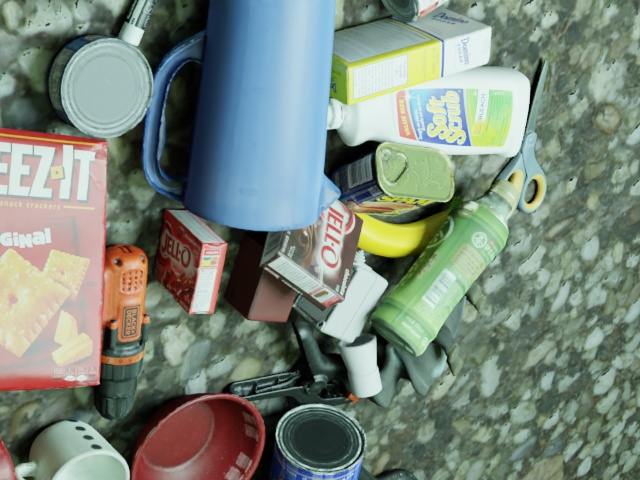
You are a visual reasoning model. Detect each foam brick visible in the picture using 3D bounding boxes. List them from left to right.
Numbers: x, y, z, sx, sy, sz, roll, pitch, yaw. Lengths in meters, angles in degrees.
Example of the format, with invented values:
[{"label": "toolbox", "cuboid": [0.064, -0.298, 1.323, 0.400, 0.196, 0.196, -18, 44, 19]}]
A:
[{"label": "foam brick", "cuboid": [-0.056, 0.039, 1.106, 0.051, 0.053, 0.078, 6, 111, -38]}]

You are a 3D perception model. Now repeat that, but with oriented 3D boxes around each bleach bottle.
[{"label": "bleach bottle", "cuboid": [0.105, -0.131, 1.127, 0.250, 0.068, 0.103, -8, 117, -31]}]

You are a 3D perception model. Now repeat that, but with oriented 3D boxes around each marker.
[{"label": "marker", "cuboid": [-0.142, -0.226, 0.919, 0.020, 0.020, 0.121, 17, 103, -41]}]

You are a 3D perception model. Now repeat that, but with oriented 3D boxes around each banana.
[{"label": "banana", "cuboid": [0.080, -0.014, 1.192, 0.197, 0.037, 0.069, -3, 93, -38]}]

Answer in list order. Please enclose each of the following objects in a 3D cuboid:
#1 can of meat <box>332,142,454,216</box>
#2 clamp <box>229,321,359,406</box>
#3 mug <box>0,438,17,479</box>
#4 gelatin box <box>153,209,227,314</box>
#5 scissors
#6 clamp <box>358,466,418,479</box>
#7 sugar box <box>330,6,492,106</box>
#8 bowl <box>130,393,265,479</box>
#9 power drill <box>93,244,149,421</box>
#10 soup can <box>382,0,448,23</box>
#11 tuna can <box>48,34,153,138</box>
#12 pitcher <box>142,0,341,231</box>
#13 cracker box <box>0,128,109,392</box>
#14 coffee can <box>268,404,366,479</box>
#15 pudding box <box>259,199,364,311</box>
[{"label": "can of meat", "cuboid": [0.074, -0.061, 1.117, 0.101, 0.084, 0.057, 4, 76, -35]}, {"label": "clamp", "cuboid": [-0.008, 0.146, 1.200, 0.171, 0.039, 0.120, 14, 128, -44]}, {"label": "mug", "cuboid": [-0.331, 0.232, 0.983, 0.081, 0.093, 0.117, -17, 122, -35]}, {"label": "gelatin box", "cuboid": [-0.126, 0.019, 1.017, 0.030, 0.089, 0.073, 0, 114, -34]}, {"label": "scissors", "cuboid": [0.259, -0.112, 1.284, 0.096, 0.016, 0.202, 10, 108, -41]}, {"label": "clamp", "cuboid": [0.062, 0.348, 1.374, 0.209, 0.036, 0.165, 15, 105, -41]}, {"label": "sugar box", "cuboid": [0.073, -0.184, 1.052, 0.175, 0.093, 0.048, -18, 124, -28]}, {"label": "bowl", "cuboid": [-0.140, 0.222, 1.141, 0.161, 0.055, 0.162, -17, 123, -29]}, {"label": "power drill", "cuboid": [-0.249, 0.099, 0.993, 0.187, 0.057, 0.184, -8, 115, -37]}, {"label": "soup can", "cuboid": [0.113, -0.267, 1.053, 0.102, 0.069, 0.068, -34, 130, -17]}, {"label": "tuna can", "cuboid": [-0.189, -0.133, 0.917, 0.085, 0.034, 0.086, -14, 114, -34]}, {"label": "pitcher", "cuboid": [-0.061, -0.138, 0.963, 0.149, 0.145, 0.243, -20, 123, -51]}, {"label": "cracker box", "cuboid": [-0.261, 0.017, 0.876, 0.163, 0.072, 0.214, 3, 88, -38]}, {"label": "coffee can", "cuboid": [-0.008, 0.272, 1.217, 0.102, 0.103, 0.140, -16, 134, -30]}, {"label": "pudding box", "cuboid": [-0.007, 0.001, 1.074, 0.090, 0.039, 0.113, 36, 48, -24]}]
